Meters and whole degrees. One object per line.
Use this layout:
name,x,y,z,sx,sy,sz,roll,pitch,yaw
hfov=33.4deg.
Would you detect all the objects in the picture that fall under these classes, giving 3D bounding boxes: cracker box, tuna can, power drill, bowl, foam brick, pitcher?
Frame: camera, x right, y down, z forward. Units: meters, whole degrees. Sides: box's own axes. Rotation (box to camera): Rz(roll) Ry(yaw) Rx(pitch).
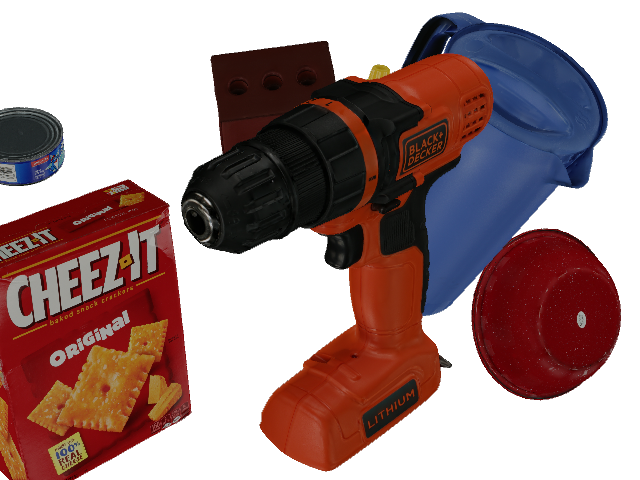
cracker box,-0.193,0.080,0.863,0.163,0.214,0.072,-25,37,-35
tuna can,-0.291,-0.091,1.029,0.086,0.034,0.086,3,42,-3
power drill,0.010,0.016,0.508,0.057,0.188,0.184,29,41,34
bowl,0.220,0.070,0.977,0.161,0.162,0.055,0,1,-25
foam brick,-0.029,-0.090,0.692,0.078,0.053,0.051,-9,-24,-2
pitcher,0.108,-0.054,0.868,0.145,0.149,0.243,23,-43,-7

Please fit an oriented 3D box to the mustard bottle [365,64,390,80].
mustard bottle,0.052,-0.096,1.145,0.096,0.192,0.058,-8,33,-25
